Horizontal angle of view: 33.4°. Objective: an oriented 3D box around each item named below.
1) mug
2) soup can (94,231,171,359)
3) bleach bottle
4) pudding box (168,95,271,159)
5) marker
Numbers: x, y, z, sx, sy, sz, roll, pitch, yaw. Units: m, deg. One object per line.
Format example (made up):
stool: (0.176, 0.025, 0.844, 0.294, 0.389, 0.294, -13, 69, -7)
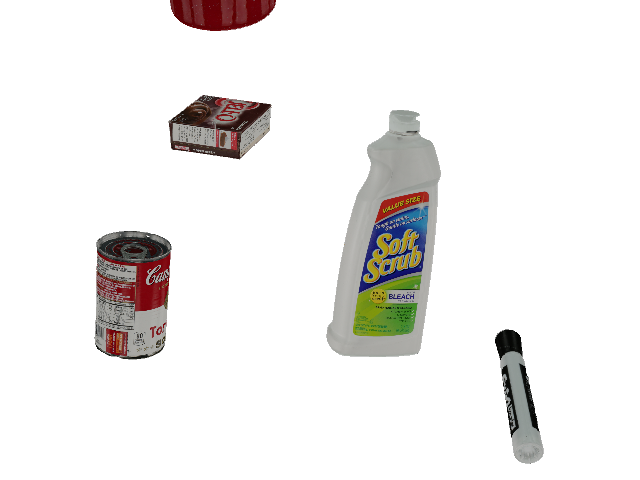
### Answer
mug: (-0.088, -0.210, 0.798, 0.117, 0.081, 0.093, 1, 38, 5)
soup can: (-0.175, 0.051, 0.990, 0.068, 0.102, 0.068, 5, 21, -2)
bleach bottle: (0.066, -0.007, 1.091, 0.102, 0.251, 0.068, 1, 18, -10)
pudding box: (-0.117, -0.135, 1.261, 0.090, 0.039, 0.113, 8, 28, 13)
marker: (0.134, 0.102, 0.727, 0.020, 0.020, 0.121, 0, 34, 2)
